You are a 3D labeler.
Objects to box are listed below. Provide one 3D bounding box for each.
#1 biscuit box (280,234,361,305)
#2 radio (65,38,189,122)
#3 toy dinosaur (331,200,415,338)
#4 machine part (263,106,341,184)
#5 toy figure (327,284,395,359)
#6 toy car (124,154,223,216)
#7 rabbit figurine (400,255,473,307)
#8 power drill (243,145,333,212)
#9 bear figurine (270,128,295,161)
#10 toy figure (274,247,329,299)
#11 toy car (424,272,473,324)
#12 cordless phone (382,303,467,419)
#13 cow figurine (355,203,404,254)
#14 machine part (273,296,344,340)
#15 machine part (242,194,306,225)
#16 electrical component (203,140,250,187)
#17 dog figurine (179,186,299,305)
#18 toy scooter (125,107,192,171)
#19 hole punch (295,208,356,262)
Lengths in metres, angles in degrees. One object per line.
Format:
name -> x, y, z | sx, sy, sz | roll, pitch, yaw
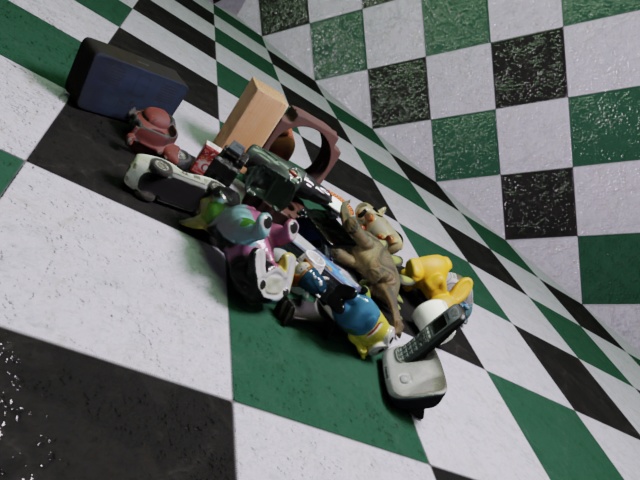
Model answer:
biscuit box -> -0.014, 0.059, 1.074 | 0.203, 0.062, 0.059 | 40, 20, 7
radio -> -0.412, -0.326, 1.154 | 0.229, 0.131, 0.073 | 8, 35, -52
toy dinosaur -> 0.111, 0.037, 1.277 | 0.198, 0.105, 0.472 | 28, 30, -43
machine part -> -0.065, -0.233, 1.413 | 0.201, 0.201, 0.087 | 23, 23, -32
toy figure -> 0.075, 0.138, 0.960 | 0.180, 0.082, 0.089 | 49, 18, -40
toy car -> -0.257, -0.094, 0.991 | 0.201, 0.073, 0.056 | 21, 26, -37
rabbit figurine -> 0.291, 0.131, 1.335 | 0.162, 0.121, 0.173 | -3, 61, -16
power drill -> -0.076, -0.128, 1.192 | 0.232, 0.086, 0.207 | 32, 23, -3
bear figurine -> -0.170, -0.280, 1.475 | 0.196, 0.120, 0.132 | 20, 22, -26
toy figure -> -0.052, 0.056, 0.970 | 0.155, 0.064, 0.057 | 21, -13, 37
toy car -> 0.352, 0.140, 1.434 | 0.161, 0.103, 0.109 | 38, 20, -4
cordless phone -> 0.198, 0.204, 0.936 | 0.088, 0.184, 0.147 | 36, 20, -15
cow figurine -> 0.168, -0.038, 1.538 | 0.127, 0.085, 0.195 | 9, 35, -49
machine part -> -0.017, 0.133, 0.951 | 0.138, 0.039, 0.084 | 21, 31, -40
machine part -> -0.094, -0.073, 1.236 | 0.179, 0.056, 0.179 | 31, 20, -13
electrical component -> -0.198, -0.135, 1.090 | 0.058, 0.134, 0.115 | 33, 19, -13
dog figurine -> -0.149, 0.005, 0.934 | 0.219, 0.191, 0.108 | 9, 4, 38
toy scooter -> -0.351, -0.217, 1.108 | 0.135, 0.075, 0.184 | 9, 39, -49
hole punch -> -0.002, -0.004, 1.166 | 0.142, 0.092, 0.116 | -1, 51, -52
